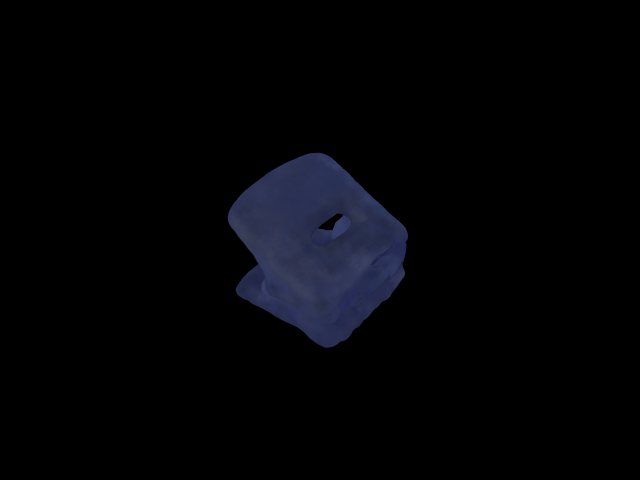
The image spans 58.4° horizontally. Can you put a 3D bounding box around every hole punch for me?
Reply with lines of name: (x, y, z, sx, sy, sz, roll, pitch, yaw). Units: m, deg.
hole punch: (0.004, 0.001, 0.400, 0.100, 0.091, 0.109, 26, 45, 28)
